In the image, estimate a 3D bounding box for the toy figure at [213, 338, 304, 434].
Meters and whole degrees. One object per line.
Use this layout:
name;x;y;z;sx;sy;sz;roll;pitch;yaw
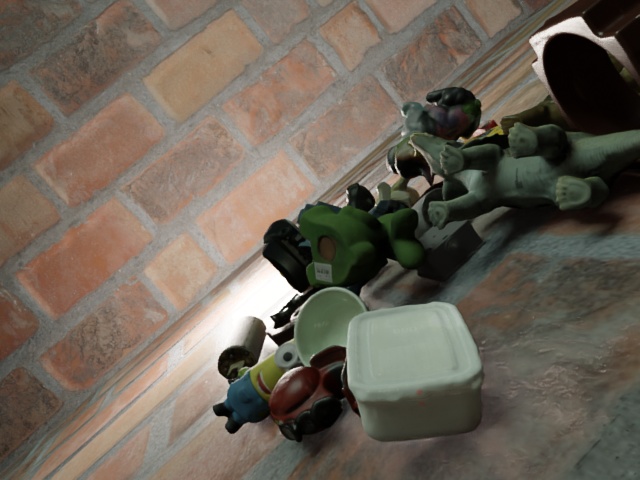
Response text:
toy figure;-0.073;0.209;0.796;0.180;0.082;0.089;-40;10;15

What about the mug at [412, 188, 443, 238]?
mug;0.199;-0.043;0.925;0.109;0.081;0.107;-31;-1;-20

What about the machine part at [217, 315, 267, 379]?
machine part;-0.156;0.218;1.099;0.079;0.079;0.243;-39;10;9

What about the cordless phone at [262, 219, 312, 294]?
cordless phone;-0.002;-0.004;0.986;0.184;0.146;0.089;-38;15;19

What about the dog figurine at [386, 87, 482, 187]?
dog figurine;0.223;-0.196;1.036;0.192;0.108;0.219;-16;31;22

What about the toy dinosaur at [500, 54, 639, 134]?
toy dinosaur;0.426;-0.226;0.789;0.472;0.105;0.198;-23;11;31

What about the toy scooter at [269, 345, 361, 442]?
toy scooter;0.016;0.177;0.619;0.184;0.075;0.135;-35;13;9

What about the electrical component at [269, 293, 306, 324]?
electrical component;-0.063;0.126;0.978;0.063;0.021;0.094;-44;8;-32

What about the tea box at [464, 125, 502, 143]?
tea box;0.320;-0.161;1.027;0.098;0.068;0.170;-45;9;-23

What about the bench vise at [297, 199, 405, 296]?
bench vise;0.055;0.044;0.895;0.129;0.224;0.240;153;135;-75

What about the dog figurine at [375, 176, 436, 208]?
dog figurine;0.155;-0.054;1.151;0.172;0.121;0.190;-40;-6;-22

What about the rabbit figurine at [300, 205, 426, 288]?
rabbit figurine;0.078;-0.006;0.777;0.170;0.121;0.159;-16;5;-39

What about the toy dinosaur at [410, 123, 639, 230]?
toy dinosaur;0.276;-0.088;0.679;0.192;0.131;0.405;-17;14;-37

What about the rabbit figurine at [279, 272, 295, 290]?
rabbit figurine;0.002;0.030;1.157;0.122;0.162;0.173;-3;64;21

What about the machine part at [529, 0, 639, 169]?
machine part;0.343;-0.181;0.600;0.087;0.201;0.201;-36;9;6

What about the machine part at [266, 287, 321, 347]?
machine part;-0.019;0.139;0.994;0.179;0.056;0.179;-39;8;6

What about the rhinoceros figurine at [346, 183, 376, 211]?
rhinoceros figurine;0.087;-0.034;1.191;0.112;0.073;0.190;76;-162;-62

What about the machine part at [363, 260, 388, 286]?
machine part;0.081;0.056;1.047;0.084;0.039;0.139;-47;11;-8
